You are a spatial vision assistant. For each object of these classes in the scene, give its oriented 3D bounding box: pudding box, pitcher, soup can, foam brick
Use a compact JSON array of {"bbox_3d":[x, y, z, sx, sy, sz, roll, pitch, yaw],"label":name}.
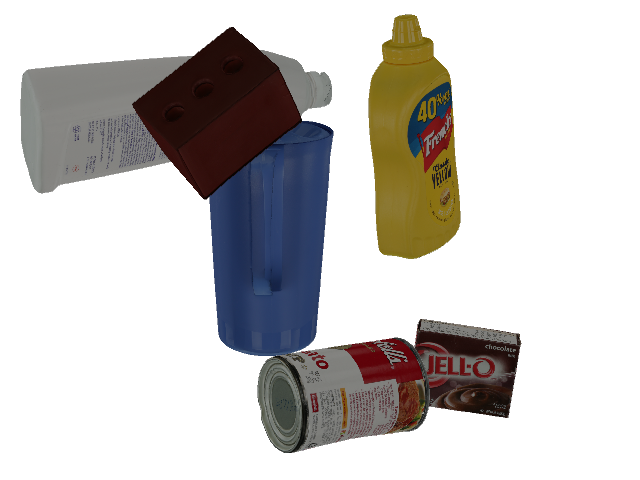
[{"bbox_3d":[0.156,0.139,1.164,0.113,0.090,0.039,7,22,5],"label":"pudding box"},{"bbox_3d":[-0.056,-0.002,1.125,0.145,0.243,0.148,18,24,42],"label":"pitcher"},{"bbox_3d":[0.015,0.107,0.744,0.102,0.068,0.069,-5,2,-30],"label":"soup can"},{"bbox_3d":[-0.061,-0.075,0.630,0.053,0.078,0.051,45,-9,32],"label":"foam brick"}]

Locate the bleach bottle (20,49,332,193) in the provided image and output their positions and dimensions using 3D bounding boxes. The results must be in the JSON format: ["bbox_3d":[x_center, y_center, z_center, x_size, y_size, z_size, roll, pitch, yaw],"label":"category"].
[{"bbox_3d":[-0.111,-0.104,0.869,0.250,0.068,0.103,-10,-32,-22],"label":"bleach bottle"}]

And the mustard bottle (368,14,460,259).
[{"bbox_3d":[0.076,-0.088,0.875,0.058,0.191,0.096,10,28,34],"label":"mustard bottle"}]
